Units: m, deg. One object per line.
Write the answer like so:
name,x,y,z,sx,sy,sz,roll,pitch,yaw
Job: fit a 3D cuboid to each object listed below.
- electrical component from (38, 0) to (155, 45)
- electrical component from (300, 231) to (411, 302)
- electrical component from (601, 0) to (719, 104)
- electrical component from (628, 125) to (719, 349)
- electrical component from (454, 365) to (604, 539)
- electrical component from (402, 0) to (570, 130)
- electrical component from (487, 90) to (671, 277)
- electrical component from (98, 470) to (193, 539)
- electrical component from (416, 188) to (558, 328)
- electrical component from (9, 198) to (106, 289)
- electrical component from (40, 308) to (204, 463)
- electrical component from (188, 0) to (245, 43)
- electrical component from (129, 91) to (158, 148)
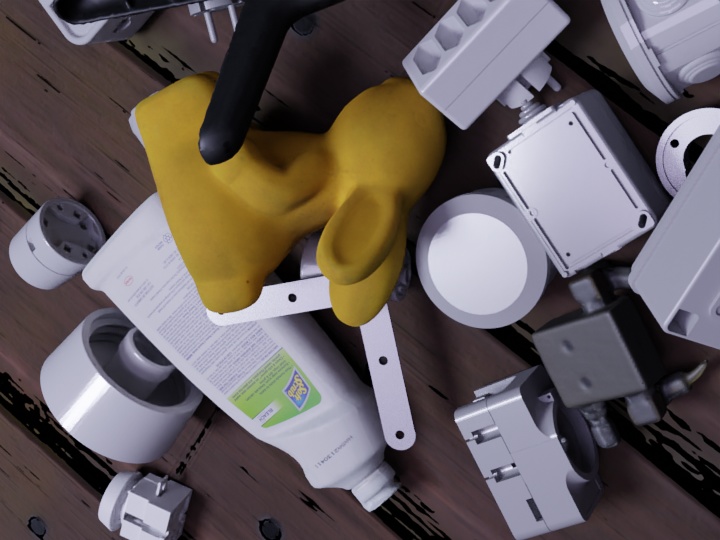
electrical component,-0.180,-0.198,0.708,0.054,0.059,0.095,-38,86,30
electrical component,0.000,0.000,0.688,0.065,0.044,0.044,6,107,20
electrical component,0.159,-0.130,0.548,0.051,0.080,0.080,-26,92,25
electrical component,0.212,-0.011,0.541,0.109,0.056,0.108,17,117,-18
electrical component,0.108,0.110,0.660,0.056,0.050,0.089,-26,92,30
electrical component,0.082,-0.117,0.606,0.076,0.047,0.083,35,109,-29
electrical component,0.120,-0.055,0.599,0.062,0.061,0.096,-34,88,30
electrical component,-0.165,0.183,0.821,0.055,0.048,0.066,21,113,12
electrical component,0.078,-0.010,0.640,0.080,0.051,0.080,8,108,25
electrical component,-0.222,-0.018,0.786,0.047,0.055,0.055,-33,89,34
electrical component,-0.160,0.074,0.754,0.108,0.108,0.060,45,113,9
electrical component,-0.093,-0.183,0.677,0.066,0.047,0.076,-9,101,28
electrical component,-0.123,-0.088,0.721,0.043,0.043,0.062,-35,90,30
